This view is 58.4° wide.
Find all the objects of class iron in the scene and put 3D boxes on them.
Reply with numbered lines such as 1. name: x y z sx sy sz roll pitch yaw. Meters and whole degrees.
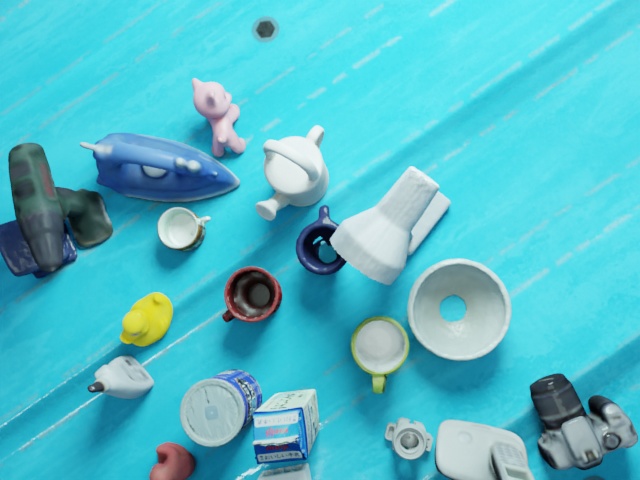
1. iron: -0.279 -0.133 1.003 0.258 0.141 0.119 9 85 6

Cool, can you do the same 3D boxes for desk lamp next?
1. desk lamp: 0.119 -0.030 0.917 0.118 0.213 0.203 38 88 8

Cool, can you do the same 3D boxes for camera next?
1. camera: 0.408 0.282 0.913 0.143 0.101 0.137 -24 82 3

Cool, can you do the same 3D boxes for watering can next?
1. watering can: -0.044 -0.113 0.952 0.101 0.194 0.173 8 85 7

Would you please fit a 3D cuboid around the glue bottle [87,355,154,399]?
1. glue bottle: -0.339 0.234 0.952 0.037 0.173 0.078 -43 81 0

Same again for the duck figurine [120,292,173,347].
1. duck figurine: -0.310 0.140 1.004 0.077 0.086 0.104 35 88 8

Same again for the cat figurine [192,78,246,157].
1. cat figurine: -0.184 -0.222 1.015 0.067 0.118 0.128 -14 83 4

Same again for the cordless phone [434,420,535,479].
1. cordless phone: 0.254 0.346 0.878 0.147 0.185 0.094 8 84 7

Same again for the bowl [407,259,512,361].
1. bowl: 0.229 0.116 0.961 0.167 0.075 0.167 -1 84 5

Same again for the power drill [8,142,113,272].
1. power drill: -0.441 -0.046 0.975 0.075 0.208 0.229 -25 82 3

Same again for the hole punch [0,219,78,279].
1. hole punch: -0.512 0.004 1.035 0.101 0.091 0.108 -29 82 2

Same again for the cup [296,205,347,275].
1. cup: 0.009 0.004 0.984 0.091 0.095 0.118 0 84 6

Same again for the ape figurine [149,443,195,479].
1. ape figurine: -0.258 0.389 0.969 0.076 0.092 0.078 11 85 7
